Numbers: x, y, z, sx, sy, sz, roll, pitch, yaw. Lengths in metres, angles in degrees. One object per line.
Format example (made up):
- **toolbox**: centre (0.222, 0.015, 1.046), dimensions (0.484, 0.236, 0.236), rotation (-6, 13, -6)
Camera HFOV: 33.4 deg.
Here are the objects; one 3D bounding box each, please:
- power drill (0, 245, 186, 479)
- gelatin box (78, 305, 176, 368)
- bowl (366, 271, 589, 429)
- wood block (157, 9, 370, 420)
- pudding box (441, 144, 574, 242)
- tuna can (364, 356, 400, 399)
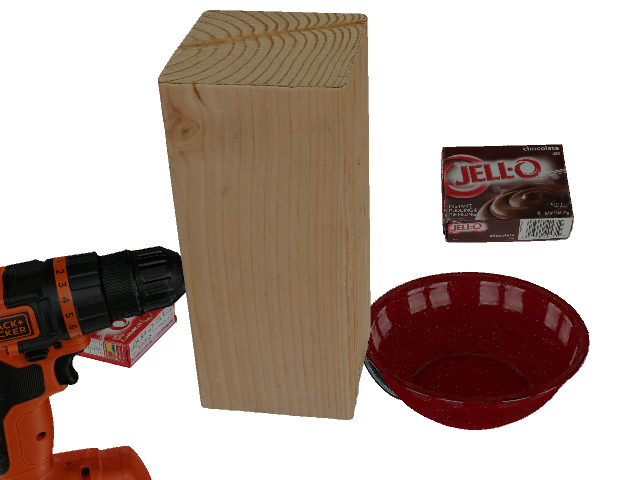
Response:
- **power drill**: centre (-0.165, 0.098, 0.706), dimensions (0.184, 0.188, 0.057), rotation (-11, 25, -7)
- **gelatin box**: centre (-0.187, 0.077, 0.995), dimensions (0.073, 0.030, 0.089), rotation (11, 31, 20)
- **bowl**: centre (0.109, 0.086, 0.769), dimensions (0.162, 0.055, 0.162), rotation (-2, 30, 1)
- **wood block**: centre (-0.022, -0.011, 0.580), dimensions (0.091, 0.206, 0.090), rotation (4, 34, 9)
- **pudding box**: centre (0.166, -0.043, 0.965), dimensions (0.113, 0.090, 0.039), rotation (0, -38, 3)
- **tuna can**: centre (0.088, 0.147, 1.271), dimensions (0.033, 0.086, 0.086), rotation (-36, 17, -26)
